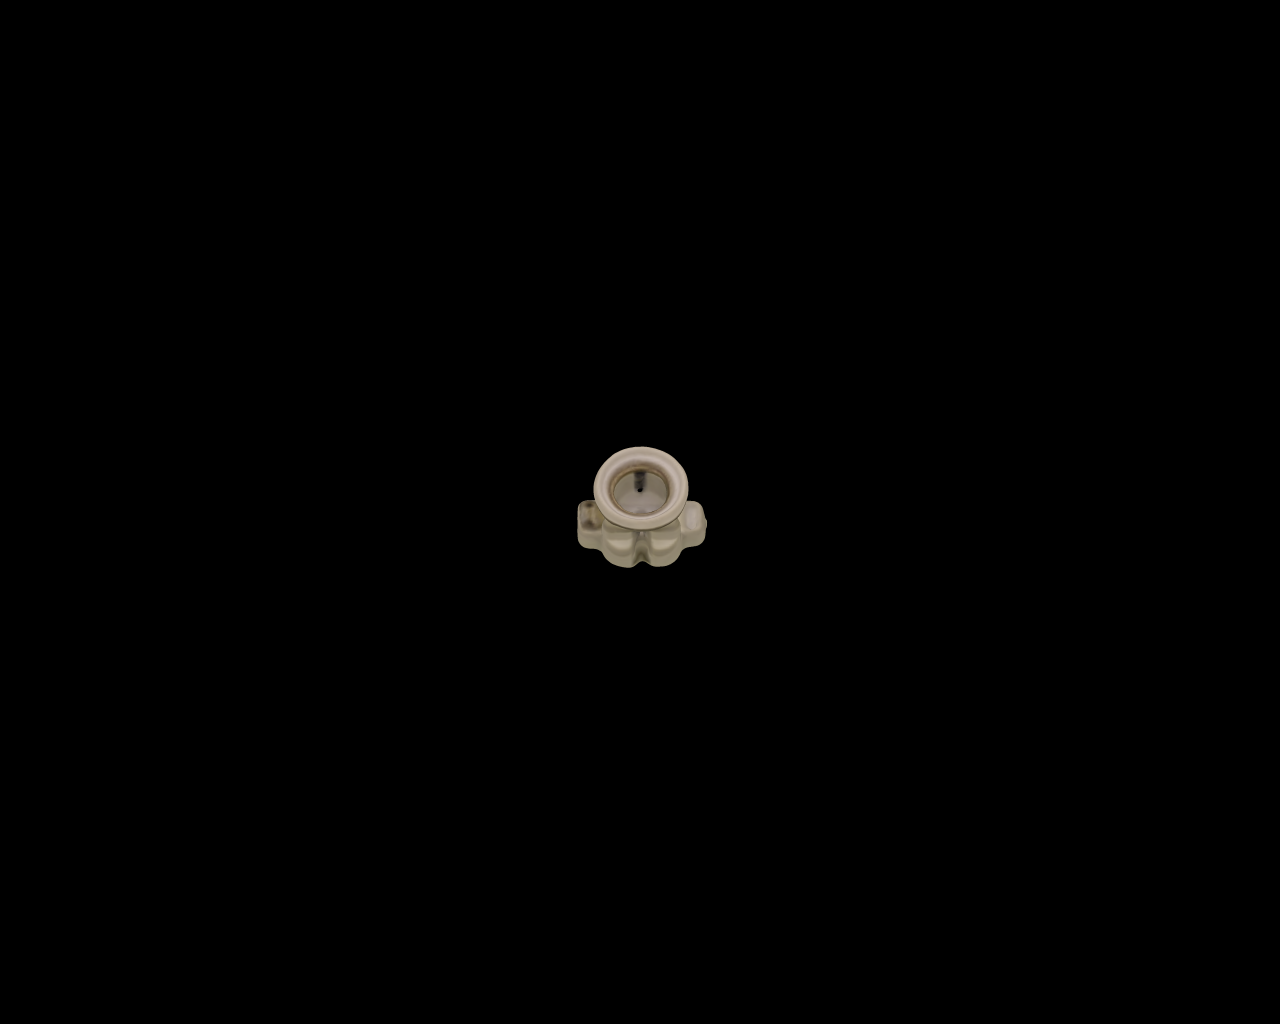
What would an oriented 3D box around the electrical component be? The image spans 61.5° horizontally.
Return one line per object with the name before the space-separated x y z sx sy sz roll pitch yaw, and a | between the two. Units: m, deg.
electrical component | 0.001 -0.003 0.650 0.078 0.058 0.056 0 -32 0
